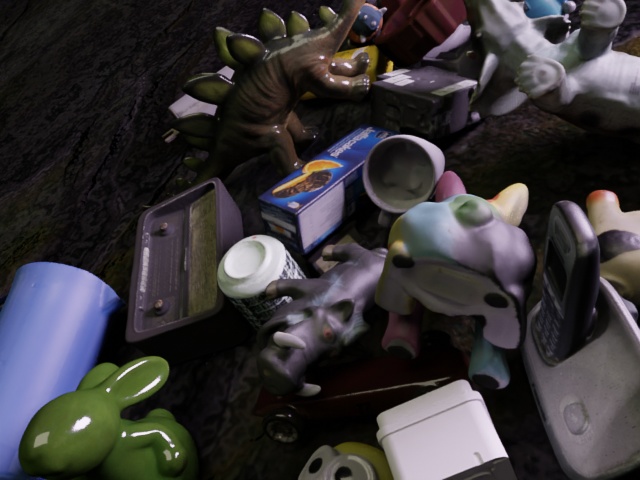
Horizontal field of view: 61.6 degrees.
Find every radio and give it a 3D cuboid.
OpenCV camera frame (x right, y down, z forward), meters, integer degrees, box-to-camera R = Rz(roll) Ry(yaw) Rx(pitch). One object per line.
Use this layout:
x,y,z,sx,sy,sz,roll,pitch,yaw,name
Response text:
-0.164,0.036,0.674,0.131,0.073,0.230,-21,44,10,radio

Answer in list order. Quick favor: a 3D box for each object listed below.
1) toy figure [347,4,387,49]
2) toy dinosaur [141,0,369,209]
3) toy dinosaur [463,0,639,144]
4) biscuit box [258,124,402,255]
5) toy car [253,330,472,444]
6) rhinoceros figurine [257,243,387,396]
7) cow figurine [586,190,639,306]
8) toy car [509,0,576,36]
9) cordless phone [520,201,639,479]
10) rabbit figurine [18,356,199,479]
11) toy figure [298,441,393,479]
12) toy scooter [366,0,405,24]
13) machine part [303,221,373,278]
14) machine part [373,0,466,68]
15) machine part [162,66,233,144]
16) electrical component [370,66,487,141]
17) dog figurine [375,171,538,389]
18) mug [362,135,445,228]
0.068,-0.332,0.840,0.058,0.064,0.154,10,12,1,toy figure
-0.089,-0.169,0.728,0.471,0.198,0.105,-49,23,30,toy dinosaur
0.313,-0.152,0.536,0.405,0.192,0.131,22,98,12,toy dinosaur
0.020,-0.066,0.631,0.063,0.059,0.203,22,46,34,biscuit box
0.037,0.137,0.487,0.202,0.053,0.089,-16,26,17,toy car
0.008,0.073,0.511,0.112,0.073,0.190,11,34,37,rhinoceros figurine
0.310,0.026,0.420,0.195,0.085,0.127,5,49,29,cow figurine
0.269,-0.275,0.688,0.109,0.103,0.161,-26,8,31,toy car
0.193,0.071,0.371,0.089,0.184,0.147,-14,46,12,cordless phone
-0.182,0.182,0.486,0.121,0.170,0.159,-11,49,20,rabbit figurine
0.005,0.241,0.400,0.082,0.089,0.180,11,66,20,toy figure
0.149,-0.401,0.889,0.135,0.075,0.184,-41,48,-9,toy scooter
-0.001,-0.002,0.647,0.084,0.039,0.139,-47,48,-4,machine part
0.153,-0.311,0.733,0.179,0.056,0.179,-42,19,18,machine part
-0.170,-0.244,0.921,0.243,0.079,0.079,-39,44,-6,machine part
0.131,-0.178,0.687,0.115,0.058,0.134,-23,37,-31,electrical component
0.126,-0.003,0.459,0.109,0.191,0.219,10,48,18,dog figurine
0.102,-0.068,0.613,0.081,0.109,0.107,20,23,20,mug
